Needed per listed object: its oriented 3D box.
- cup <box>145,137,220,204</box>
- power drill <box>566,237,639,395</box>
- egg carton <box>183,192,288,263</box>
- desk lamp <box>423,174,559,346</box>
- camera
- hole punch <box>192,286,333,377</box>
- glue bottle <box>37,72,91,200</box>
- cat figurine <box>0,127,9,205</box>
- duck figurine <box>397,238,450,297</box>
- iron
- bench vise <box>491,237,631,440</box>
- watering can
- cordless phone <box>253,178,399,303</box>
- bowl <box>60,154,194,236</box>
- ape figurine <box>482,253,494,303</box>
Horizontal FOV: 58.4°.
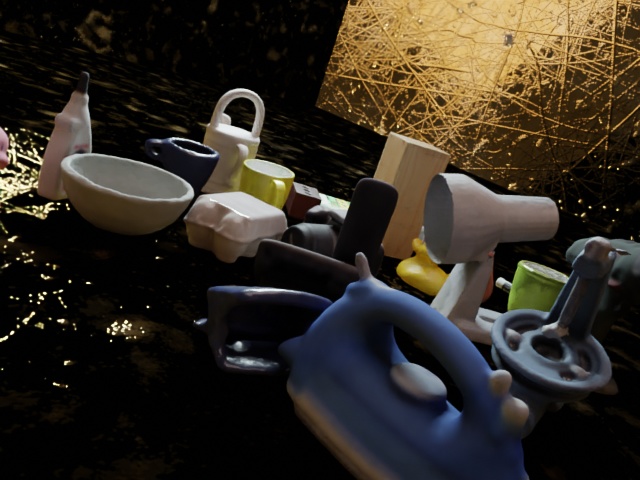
[{"bbox_3d":[-0.230,-0.110,0.925,0.118,0.095,0.091,10,19,-27],"label":"cup"},{"bbox_3d":[0.398,0.096,0.774,0.076,0.208,0.229,14,18,-16],"label":"power drill"},{"bbox_3d":[-0.117,-0.021,0.814,0.107,0.069,0.151,26,18,20],"label":"egg carton"},{"bbox_3d":[0.224,0.026,0.794,0.203,0.213,0.117,15,17,-14],"label":"desk lamp"},{"bbox_3d":[0.007,-0.002,0.838,0.137,0.101,0.142,5,22,-39],"label":"camera"},{"bbox_3d":[-0.056,0.071,0.558,0.109,0.091,0.100,10,19,-28],"label":"hole punch"},{"bbox_3d":[-0.335,-0.142,0.774,0.037,0.173,0.078,20,17,2],"label":"glue bottle"},{"bbox_3d":[-0.397,-0.092,0.646,0.067,0.118,0.127,16,17,-10],"label":"cat figurine"},{"bbox_3d":[0.182,0.037,0.933,0.078,0.086,0.104,2,24,-45],"label":"duck figurine"},{"bbox_3d":[0.084,0.123,0.465,0.119,0.141,0.257,2,24,-45],"label":"iron"},{"bbox_3d":[0.254,0.089,0.619,0.121,0.220,0.208,23,17,13],"label":"bench vise"},{"bbox_3d":[-0.166,-0.183,1.050,0.172,0.194,0.101,31,21,35],"label":"watering can"},{"bbox_3d":[0.006,0.002,0.678,0.147,0.185,0.094,18,17,-4],"label":"cordless phone"},{"bbox_3d":[-0.255,-0.051,0.748,0.167,0.075,0.167,18,17,-5],"label":"bowl"},{"bbox_3d":[0.257,0.055,0.949,0.076,0.092,0.078,21,17,6],"label":"ape figurine"}]
